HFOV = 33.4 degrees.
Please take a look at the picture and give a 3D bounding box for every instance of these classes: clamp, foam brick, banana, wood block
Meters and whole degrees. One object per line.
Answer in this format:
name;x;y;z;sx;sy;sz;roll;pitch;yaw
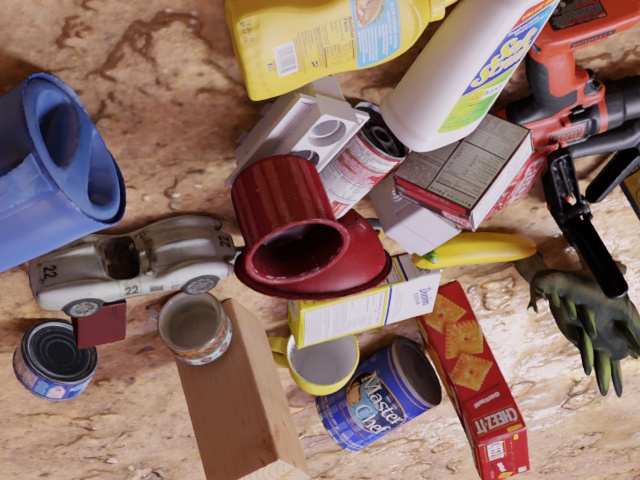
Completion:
clamp;0.349;-0.104;1.172;0.171;0.039;0.120;-24;149;7
foam brick;-0.231;0.068;1.107;0.053;0.051;0.078;-9;147;-19
banana;0.168;0.014;1.231;0.197;0.070;0.037;-7;112;-43
clamp;0.268;-0.037;1.145;0.036;0.210;0.164;-23;104;7
wood block;-0.093;0.185;1.212;0.091;0.206;0.090;-27;148;11

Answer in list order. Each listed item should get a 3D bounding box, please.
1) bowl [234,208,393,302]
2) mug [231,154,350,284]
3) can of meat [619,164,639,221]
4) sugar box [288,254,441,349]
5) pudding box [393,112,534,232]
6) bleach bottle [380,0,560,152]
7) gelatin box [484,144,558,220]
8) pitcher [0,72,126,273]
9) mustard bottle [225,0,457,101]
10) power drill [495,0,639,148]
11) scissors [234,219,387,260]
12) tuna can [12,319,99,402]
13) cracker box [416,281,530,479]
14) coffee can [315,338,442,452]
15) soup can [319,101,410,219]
bowl;-0.007;0.001;1.066;0.162;0.162;0.055;-9;116;-17
mug;-0.032;-0.013;0.939;0.093;0.081;0.117;-10;147;-15
can of meat;0.395;-0.067;1.211;0.102;0.084;0.057;-37;144;26
sugar box;0.051;0.070;1.270;0.176;0.048;0.093;-16;148;-13
pudding box;0.137;-0.073;1.014;0.113;0.090;0.039;-52;152;-20
bleach bottle;0.146;-0.183;0.896;0.102;0.068;0.251;-23;157;-37
gelatin box;0.205;-0.069;1.131;0.073;0.030;0.089;-29;158;-33
pitcher;-0.292;-0.023;0.857;0.243;0.145;0.149;-25;149;14
mustard bottle;0.024;-0.179;0.864;0.191;0.058;0.096;-17;142;-4
power drill;0.255;-0.162;1.015;0.184;0.057;0.187;-17;148;-3
scissors;-0.006;0.003;1.164;0.201;0.016;0.096;9;137;-38
tuna can;-0.281;0.127;1.137;0.085;0.086;0.034;6;138;-35
cracker box;0.193;0.185;1.359;0.072;0.214;0.164;-21;148;1
coffee can;0.079;0.210;1.442;0.140;0.103;0.102;-34;145;23
soup can;0.027;-0.074;1.017;0.068;0.068;0.102;12;137;-40
